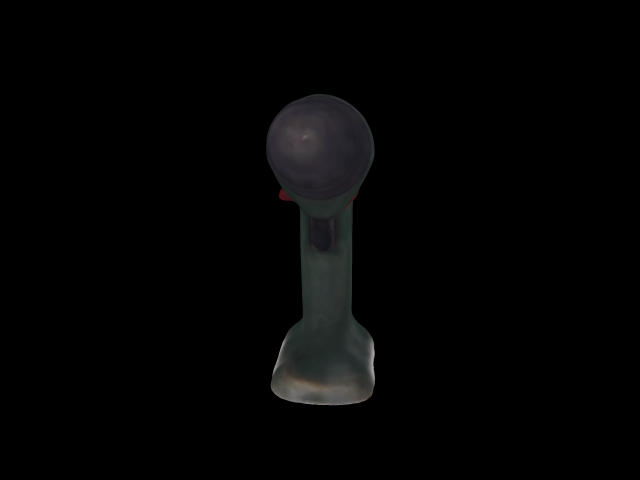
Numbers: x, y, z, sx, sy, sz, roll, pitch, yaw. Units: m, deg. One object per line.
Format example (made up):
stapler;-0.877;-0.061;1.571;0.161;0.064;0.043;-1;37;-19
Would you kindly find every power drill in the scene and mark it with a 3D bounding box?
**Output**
power drill;0.004;0.001;0.400;0.075;0.208;0.229;1;20;4
